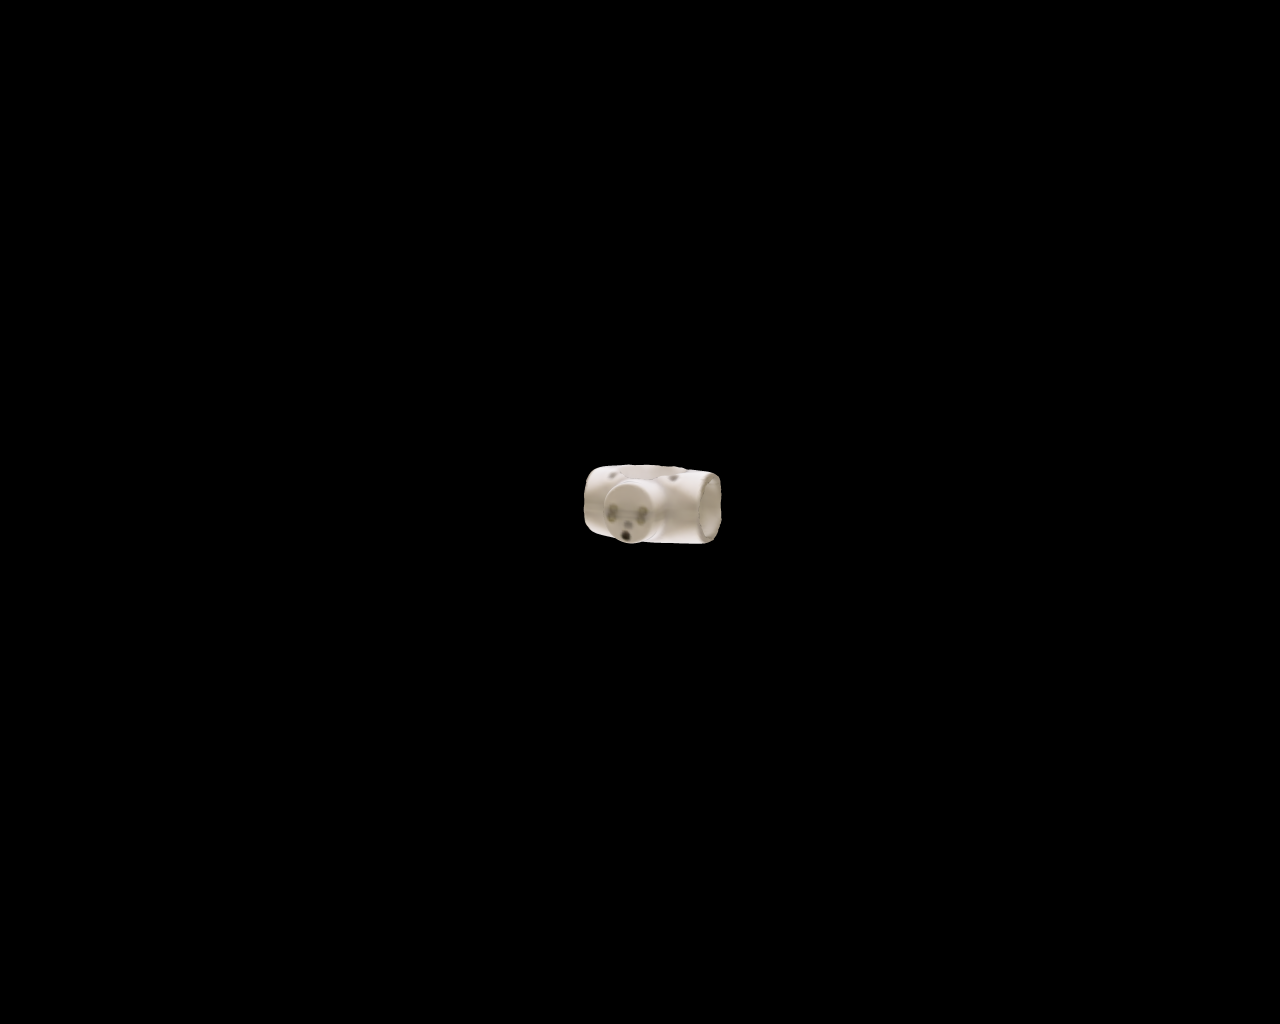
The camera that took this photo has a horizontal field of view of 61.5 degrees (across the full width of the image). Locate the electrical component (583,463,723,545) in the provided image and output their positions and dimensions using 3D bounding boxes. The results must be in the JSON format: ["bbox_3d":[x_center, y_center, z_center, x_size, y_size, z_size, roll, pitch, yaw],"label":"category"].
[{"bbox_3d":[0.001,-0.003,0.650,0.077,0.044,0.079,5,12,24],"label":"electrical component"}]
